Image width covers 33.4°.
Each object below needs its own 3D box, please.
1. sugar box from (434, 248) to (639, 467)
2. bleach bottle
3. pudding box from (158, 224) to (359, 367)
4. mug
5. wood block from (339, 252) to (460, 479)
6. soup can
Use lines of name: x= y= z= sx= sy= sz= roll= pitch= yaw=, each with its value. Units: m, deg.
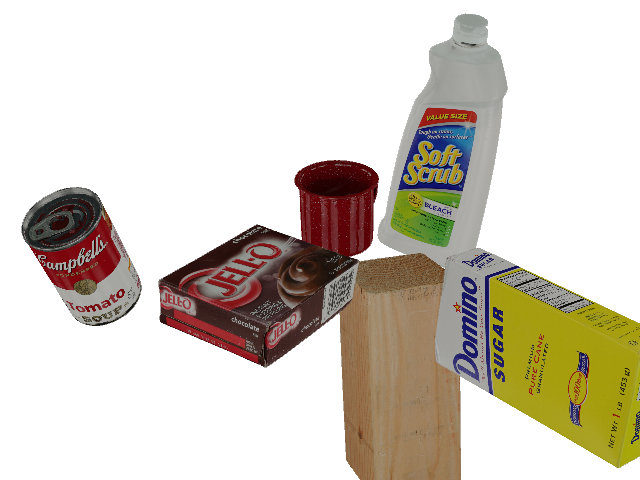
sugar box: x=0.161 y=0.080 z=0.772 sx=0.048 sy=0.093 sz=0.176 roll=-16 pitch=29 yaw=-40
bleach bottle: x=0.118 y=-0.097 z=1.016 sx=0.103 sy=0.251 sz=0.068 roll=22 pitch=40 yaw=22
pudding box: x=-0.041 y=0.034 z=0.724 sx=0.090 sy=0.039 sz=0.113 roll=20 pitch=29 yaw=27
mug: x=0.026 y=-0.039 z=1.201 sx=0.093 sy=0.081 sz=0.117 roll=19 pitch=36 yaw=31
wood block: x=0.074 y=0.126 z=1.006 sx=0.090 sy=0.206 sz=0.091 roll=-8 pitch=18 yaw=-16
soup can: x=-0.197 y=0.015 z=0.889 sx=0.068 sy=0.068 sz=0.102 roll=0 pitch=-42 yaw=16
